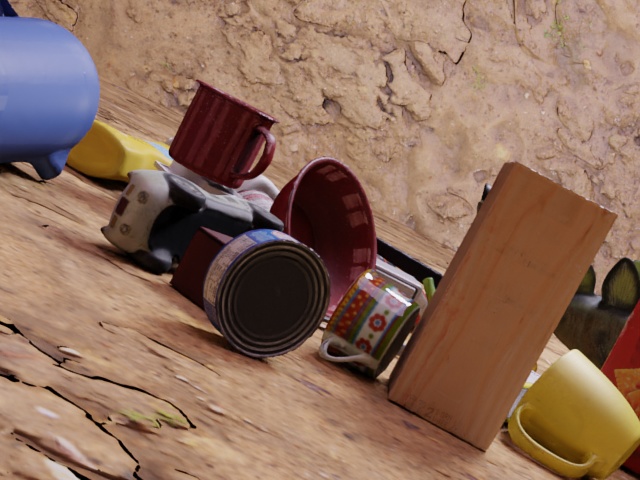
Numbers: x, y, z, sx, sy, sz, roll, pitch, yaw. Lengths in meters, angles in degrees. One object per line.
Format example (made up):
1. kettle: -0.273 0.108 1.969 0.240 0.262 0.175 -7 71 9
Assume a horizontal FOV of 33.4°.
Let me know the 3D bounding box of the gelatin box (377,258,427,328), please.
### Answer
1. gelatin box: 0.092 0.065 1.247 0.089 0.030 0.073 34 -15 41

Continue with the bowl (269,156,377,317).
1. bowl: -0.007 0.001 1.047 0.055 0.162 0.161 -6 -15 34

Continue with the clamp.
1. clamp: 0.156 0.053 1.279 0.165 0.210 0.036 -16 -1 11

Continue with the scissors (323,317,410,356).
1. scissors: 0.041 0.085 1.029 0.201 0.016 0.096 25 5 -28

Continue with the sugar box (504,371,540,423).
1. sugar box: 0.168 0.137 1.021 0.093 0.048 0.176 31 3 29

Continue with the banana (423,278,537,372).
1. banana: 0.177 0.115 1.153 0.037 0.069 0.197 -17 -45 43

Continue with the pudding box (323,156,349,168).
1. pudding box: -0.004 -0.026 1.214 0.039 0.090 0.113 27 -31 16

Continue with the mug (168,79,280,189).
1. mug: -0.090 -0.098 1.057 0.117 0.081 0.093 31 7 34

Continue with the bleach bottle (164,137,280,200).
1. bleach bottle: -0.130 -0.076 1.302 0.251 0.068 0.102 37 -10 48

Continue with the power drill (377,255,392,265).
1. power drill: 0.001 0.003 1.359 0.188 0.057 0.184 30 6 20

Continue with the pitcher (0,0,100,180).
1. pitcher: -0.279 -0.132 0.863 0.149 0.145 0.242 29 9 0

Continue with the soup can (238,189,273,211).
1. soup can: -0.063 -0.009 1.124 0.068 0.068 0.102 25 7 -24

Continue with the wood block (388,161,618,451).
1. wood block: 0.141 0.049 0.851 0.090 0.206 0.091 28 5 3

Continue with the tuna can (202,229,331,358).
1. tuna can: -0.038 0.036 0.741 0.086 0.086 0.034 24 4 -32

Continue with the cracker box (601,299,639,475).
1. cracker box: 0.368 0.140 1.060 0.164 0.214 0.072 29 6 14

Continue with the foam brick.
1. foam brick: -0.065 0.033 0.819 0.078 0.051 0.052 32 6 37

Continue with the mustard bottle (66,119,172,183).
1. mustard bottle: -0.210 -0.090 1.205 0.096 0.058 0.191 23 4 22
